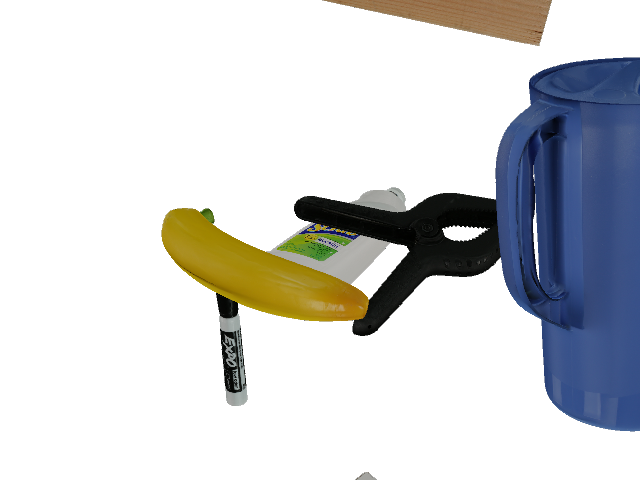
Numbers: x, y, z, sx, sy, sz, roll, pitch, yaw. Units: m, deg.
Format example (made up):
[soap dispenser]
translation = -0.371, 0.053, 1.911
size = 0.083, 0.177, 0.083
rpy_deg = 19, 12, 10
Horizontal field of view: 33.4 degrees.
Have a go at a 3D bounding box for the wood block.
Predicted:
[wood block]
translation = 0.075, -0.225, 0.791
size = 0.206, 0.090, 0.091
rpy_deg = 14, -29, 7

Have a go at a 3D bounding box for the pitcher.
[pitcher]
translation = 0.199, 0.004, 0.723
size = 0.149, 0.243, 0.145
rpy_deg = 2, 21, 14

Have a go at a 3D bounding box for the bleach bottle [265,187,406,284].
[bleach bottle]
translation = 0.027, -0.003, 1.329
size = 0.103, 0.068, 0.250
rpy_deg = 16, 36, 28

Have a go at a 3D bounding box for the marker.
[marker]
translation = -0.076, 0.089, 0.915
size = 0.020, 0.121, 0.020
rpy_deg = -2, 30, 1

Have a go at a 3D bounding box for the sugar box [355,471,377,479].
[sugar box]
translation = 0.084, 0.258, 0.807
size = 0.048, 0.093, 0.176
rpy_deg = -33, 37, -28

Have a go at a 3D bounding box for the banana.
[banana]
translation = -0.053, 0.011, 0.705
size = 0.069, 0.037, 0.198
rpy_deg = -19, 31, -32

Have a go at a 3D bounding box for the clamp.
[clamp]
translation = 0.094, 0.009, 0.969
size = 0.209, 0.164, 0.036
rpy_deg = -8, -42, -11
